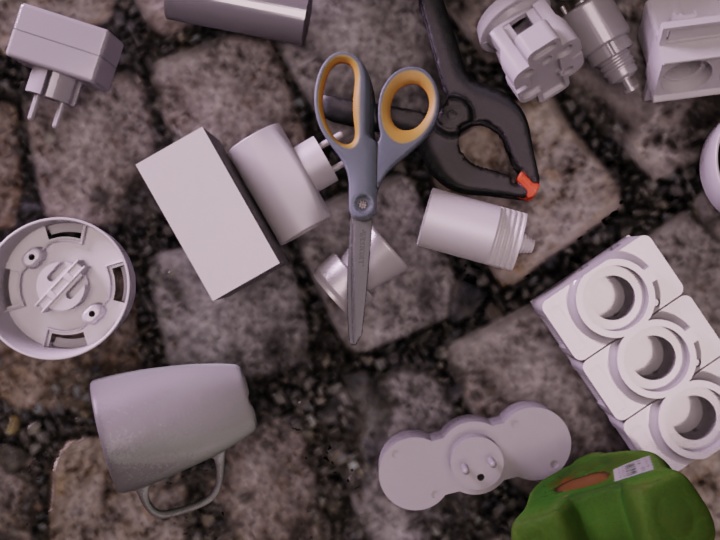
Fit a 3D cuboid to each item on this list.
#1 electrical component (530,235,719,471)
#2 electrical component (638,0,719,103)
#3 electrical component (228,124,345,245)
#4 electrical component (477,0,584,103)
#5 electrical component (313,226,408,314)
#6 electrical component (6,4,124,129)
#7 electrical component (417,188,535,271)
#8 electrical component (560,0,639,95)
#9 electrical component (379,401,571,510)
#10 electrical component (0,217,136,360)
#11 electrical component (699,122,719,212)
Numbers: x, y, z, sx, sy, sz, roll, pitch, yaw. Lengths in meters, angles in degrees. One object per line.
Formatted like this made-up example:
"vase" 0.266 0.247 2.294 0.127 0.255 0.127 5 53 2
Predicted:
"electrical component" 0.203 0.060 0.763 0.089 0.062 0.150 -34 90 1
"electrical component" 0.263 -0.163 0.757 0.121 0.078 0.063 -7 61 1
"electrical component" -0.042 -0.070 0.773 0.079 0.044 0.077 -30 90 0
"electrical component" 0.119 -0.161 0.759 0.058 0.078 0.057 -32 68 6
"electrical component" 0.000 0.000 0.773 0.055 0.045 0.045 -41 90 2
"electrical component" -0.217 -0.141 0.773 0.066 0.047 0.076 18 91 0
"electrical component" 0.086 -0.028 0.773 0.081 0.043 0.043 15 91 0
"electrical component" 0.176 -0.162 0.772 0.040 0.040 0.078 -30 90 1
"electrical component" 0.081 0.133 0.759 0.138 0.074 0.052 -14 90 1
"electrical component" -0.211 0.012 0.765 0.099 0.064 0.099 0 90 1
"electrical component" 0.292 -0.074 0.760 0.099 0.064 0.099 0 91 0
